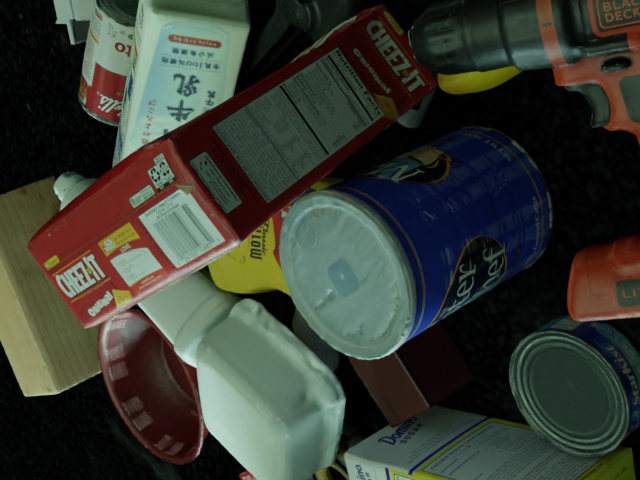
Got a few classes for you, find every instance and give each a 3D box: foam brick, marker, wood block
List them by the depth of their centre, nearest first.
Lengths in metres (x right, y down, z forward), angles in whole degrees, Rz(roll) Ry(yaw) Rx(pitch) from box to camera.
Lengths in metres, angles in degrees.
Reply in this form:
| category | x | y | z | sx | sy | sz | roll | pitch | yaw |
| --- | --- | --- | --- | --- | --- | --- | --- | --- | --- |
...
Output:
| category | x | y | z | sx | sy | sz | roll | pitch | yaw |
| --- | --- | --- | --- | --- | --- | --- | --- | --- | --- |
| marker | 0.075 | -0.121 | 0.665 | 0.020 | 0.020 | 0.121 | 45 | 137 | 22 |
| foam brick | 0.061 | 0.085 | 0.766 | 0.078 | 0.051 | 0.053 | 58 | 142 | 8 |
| wood block | -0.293 | 0.050 | 1.111 | 0.091 | 0.090 | 0.206 | -13 | 100 | 51 |

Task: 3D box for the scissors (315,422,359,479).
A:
| category | x | y | z | sx | sy | sz | roll | pitch | yaw |
| --- | --- | --- | --- | --- | --- | --- | --- | --- | --- |
| scissors | -0.019 | 0.162 | 0.924 | 0.202 | 0.016 | 0.096 | 30 | 130 | 35 |

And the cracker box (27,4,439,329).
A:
| category | x | y | z | sx | sy | sz | roll | pitch | yaw |
| --- | --- | --- | --- | --- | --- | --- | --- | --- | --- |
| cracker box | -0.050 | -0.048 | 0.645 | 0.164 | 0.213 | 0.072 | -28 | 99 | 46 |

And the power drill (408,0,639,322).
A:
| category | x | y | z | sx | sy | sz | roll | pitch | yaw |
| --- | --- | --- | --- | --- | --- | --- | --- | --- | --- |
| power drill | 0.149 | -0.053 | 0.553 | 0.185 | 0.057 | 0.187 | -7 | 109 | 27 |

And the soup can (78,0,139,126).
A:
| category | x | y | z | sx | sy | sz | roll | pitch | yaw |
| --- | --- | --- | --- | --- | --- | --- | --- | --- | --- |
| soup can | -0.156 | -0.152 | 0.866 | 0.068 | 0.068 | 0.102 | 44 | 137 | 23 |

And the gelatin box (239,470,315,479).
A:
| category | x | y | z | sx | sy | sz | roll | pitch | yaw |
| --- | --- | --- | --- | --- | --- | --- | --- | --- | --- |
| gelatin box | -0.027 | 0.241 | 0.963 | 0.073 | 0.030 | 0.089 | -29 | 87 | 51 |

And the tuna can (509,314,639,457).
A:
| category | x | y | z | sx | sy | sz | roll | pitch | yaw |
| --- | --- | --- | --- | --- | --- | --- | --- | --- | --- |
| tuna can | 0.163 | 0.090 | 0.669 | 0.086 | 0.033 | 0.086 | 25 | 127 | 38 |

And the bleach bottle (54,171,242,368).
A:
| category | x | y | z | sx | sy | sz | roll | pitch | yaw |
| --- | --- | --- | --- | --- | --- | --- | --- | --- | --- |
| bleach bottle | -0.158 | 0.014 | 0.940 | 0.251 | 0.068 | 0.102 | 40 | 178 | 29 |

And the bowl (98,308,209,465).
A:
| category | x | y | z | sx | sy | sz | roll | pitch | yaw |
| --- | --- | --- | --- | --- | --- | --- | --- | --- | --- |
| bowl | -0.143 | 0.128 | 1.012 | 0.162 | 0.055 | 0.162 | 25 | 127 | 38 |

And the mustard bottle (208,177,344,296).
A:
| category | x | y | z | sx | sy | sz | roll | pitch | yaw |
| --- | --- | --- | --- | --- | --- | --- | --- | --- | --- |
| mustard bottle | -0.006 | 0.001 | 0.787 | 0.192 | 0.058 | 0.096 | 8 | 96 | 44 |

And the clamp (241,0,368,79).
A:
| category | x | y | z | sx | sy | sz | roll | pitch | yaw |
| --- | --- | --- | --- | --- | --- | --- | --- | --- | --- |
| clamp | -0.011 | -0.156 | 0.727 | 0.120 | 0.039 | 0.171 | 25 | 129 | 30 |

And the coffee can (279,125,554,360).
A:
| category | x | y | z | sx | sy | sz | roll | pitch | yaw |
| --- | --- | --- | --- | --- | --- | --- | --- | --- | --- |
| coffee can | 0.060 | -0.002 | 0.649 | 0.103 | 0.140 | 0.103 | 25 | 127 | 38 |

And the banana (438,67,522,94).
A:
| category | x | y | z | sx | sy | sz | roll | pitch | yaw |
| --- | --- | --- | --- | --- | --- | --- | --- | --- | --- |
| banana | 0.120 | -0.150 | 0.587 | 0.070 | 0.037 | 0.198 | 45 | 138 | 29 |

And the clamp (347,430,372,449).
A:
| category | x | y | z | sx | sy | sz | roll | pitch | yaw |
| --- | --- | --- | --- | --- | --- | --- | --- | --- | --- |
| clamp | 0.083 | 0.262 | 0.842 | 0.210 | 0.036 | 0.165 | 40 | 140 | 19 |

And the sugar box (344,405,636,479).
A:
| category | x | y | z | sx | sy | sz | roll | pitch | yaw |
| --- | --- | --- | --- | --- | --- | --- | --- | --- | --- |
| sugar box | 0.111 | 0.159 | 0.718 | 0.177 | 0.093 | 0.048 | 2 | 109 | 48 |
